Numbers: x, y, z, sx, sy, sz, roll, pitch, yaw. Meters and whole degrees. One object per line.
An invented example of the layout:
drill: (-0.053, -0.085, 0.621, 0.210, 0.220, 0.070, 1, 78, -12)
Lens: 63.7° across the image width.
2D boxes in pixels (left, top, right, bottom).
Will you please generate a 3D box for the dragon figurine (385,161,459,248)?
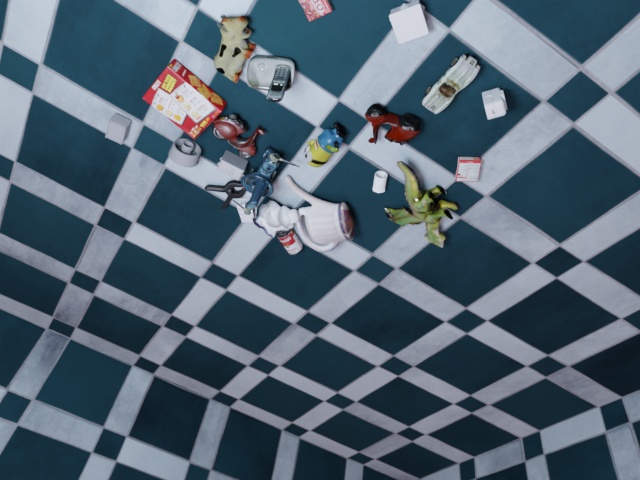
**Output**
dragon figurine: (0.335, -0.113, 1.839, 0.406, 0.125, 0.239, 40, -44, -22)

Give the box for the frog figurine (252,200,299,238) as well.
frog figurine: (-0.153, -0.092, 1.941, 0.158, 0.136, 0.125, -28, 16, 25)

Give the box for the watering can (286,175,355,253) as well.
watering can: (0.006, -0.096, 1.916, 0.224, 0.341, 0.106, -7, 32, 20)
